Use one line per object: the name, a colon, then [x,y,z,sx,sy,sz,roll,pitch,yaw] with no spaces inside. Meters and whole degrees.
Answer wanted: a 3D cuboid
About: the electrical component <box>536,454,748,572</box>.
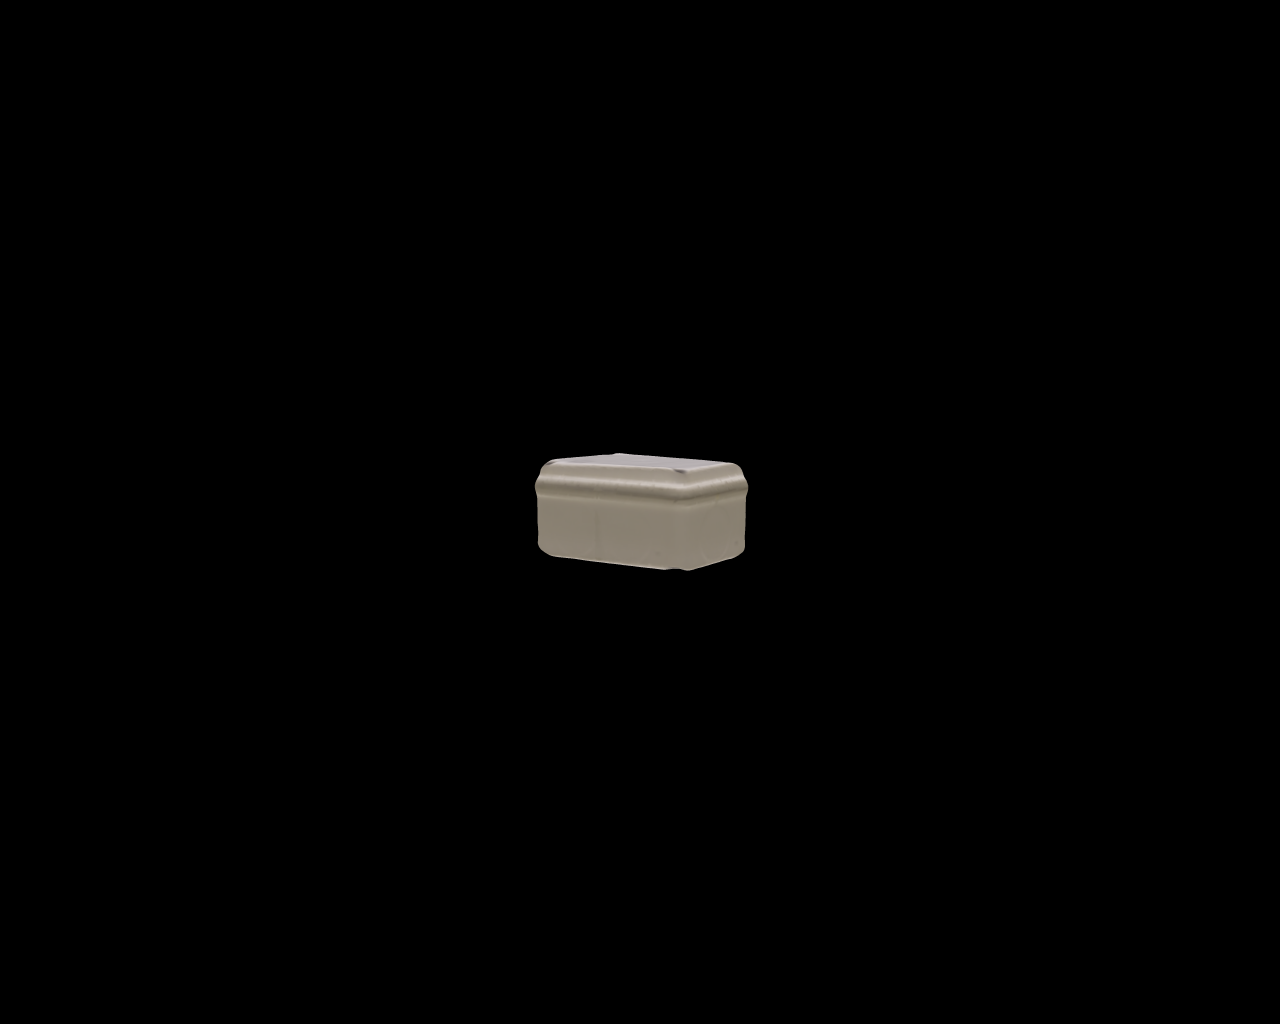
electrical component: [0.001,-0.003,0.650,0.113,0.057,0.078,6,10,36]
